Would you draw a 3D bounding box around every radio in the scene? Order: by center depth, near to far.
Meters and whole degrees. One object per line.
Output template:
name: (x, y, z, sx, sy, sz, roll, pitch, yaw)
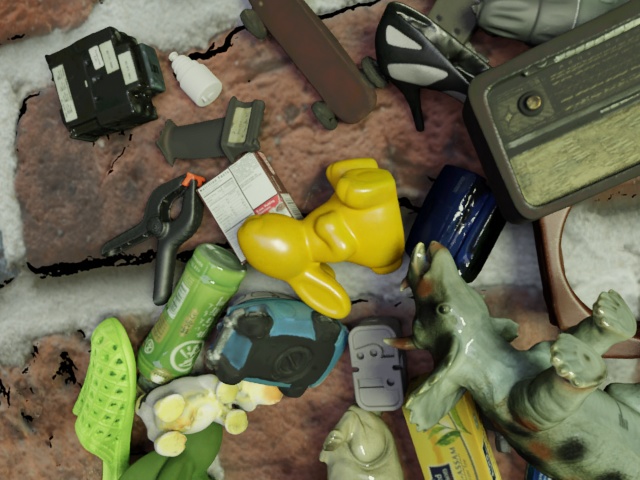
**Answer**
radio: (0.243, -0.115, 0.448, 0.230, 0.073, 0.131, -24, 83, 6)

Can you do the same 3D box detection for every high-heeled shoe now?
high-heeled shoe: (0.174, -0.168, 0.523, 0.249, 0.086, 0.145, 6, 130, 30)

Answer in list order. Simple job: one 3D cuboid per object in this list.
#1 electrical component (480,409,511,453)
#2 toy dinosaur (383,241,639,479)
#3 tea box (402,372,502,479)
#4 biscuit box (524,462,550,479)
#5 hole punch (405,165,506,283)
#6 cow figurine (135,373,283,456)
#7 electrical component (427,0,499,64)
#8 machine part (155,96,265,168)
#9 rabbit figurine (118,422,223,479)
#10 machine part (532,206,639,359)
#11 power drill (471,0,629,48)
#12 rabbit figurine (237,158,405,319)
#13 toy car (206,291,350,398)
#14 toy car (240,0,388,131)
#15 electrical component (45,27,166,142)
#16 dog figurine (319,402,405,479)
electrical component: (0.201, 0.178, 0.581, 0.021, 0.063, 0.094, -18, 76, 53)
toy dinosaur: (0.230, 0.157, 0.452, 0.405, 0.131, 0.192, 36, 138, -1)
tea box: (0.149, 0.234, 0.580, 0.068, 0.098, 0.169, -17, 91, 16)
biscuit box: (0.248, 0.301, 0.576, 0.063, 0.059, 0.202, 7, 96, 15)
hole punch: (0.139, -0.019, 0.559, 0.092, 0.115, 0.142, 31, 101, 19)
cow figurine: (-0.130, 0.191, 0.648, 0.098, 0.167, 0.068, 3, 100, 55)
electrical component: (0.154, -0.241, 0.573, 0.102, 0.045, 0.078, 36, 130, 13)
machine part: (-0.131, -0.128, 0.651, 0.139, 0.039, 0.084, -7, 66, 20)
rabbit figurine: (-0.174, 0.295, 0.659, 0.121, 0.159, 0.170, 1, 79, 25)
machine part: (0.319, 0.005, 0.523, 0.202, 0.087, 0.201, -9, 91, 17)
power drill: (0.283, -0.269, 0.503, 0.232, 0.086, 0.207, 19, 92, 3)
rabbit figurine: (-0.001, -0.002, 0.590, 0.173, 0.122, 0.162, -13, 119, -8)
toy car: (-0.056, 0.109, 0.620, 0.109, 0.161, 0.103, -64, 34, 18)
toy car: (-0.008, -0.219, 0.612, 0.089, 0.053, 0.202, -40, 87, 25)
electrical component: (-0.266, -0.197, 0.682, 0.134, 0.058, 0.114, -14, 92, 15)
dog figurine: (0.077, 0.287, 0.582, 0.191, 0.121, 0.172, 31, 77, 15)
